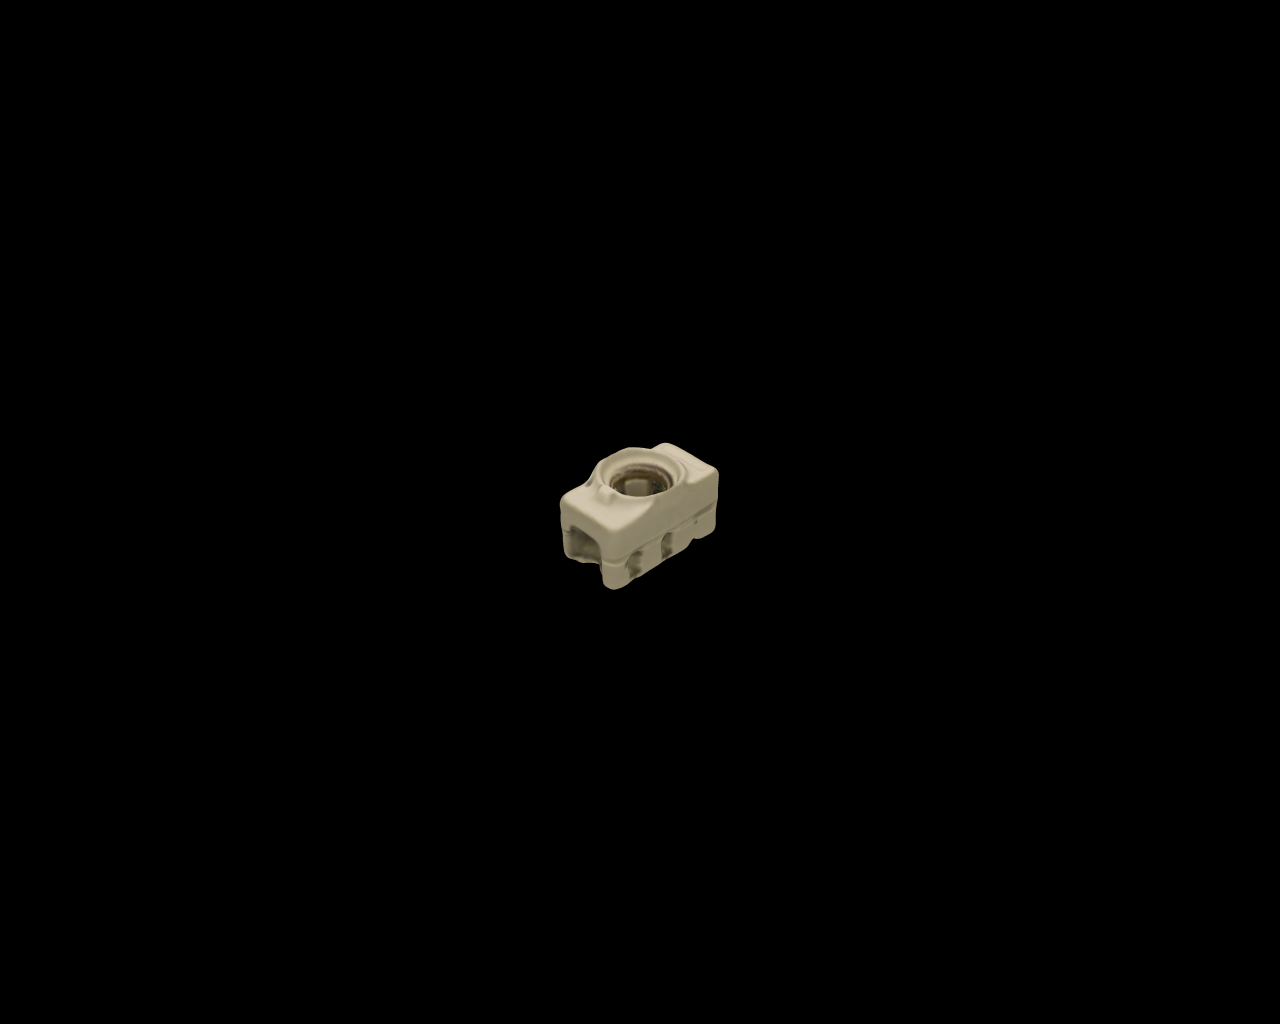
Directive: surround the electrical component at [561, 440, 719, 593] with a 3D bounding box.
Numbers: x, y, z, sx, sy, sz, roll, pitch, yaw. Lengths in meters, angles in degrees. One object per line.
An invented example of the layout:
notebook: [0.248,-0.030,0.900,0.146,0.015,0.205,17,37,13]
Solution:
electrical component: [0.001,-0.003,0.650,0.090,0.055,0.050,-30,46,-33]
